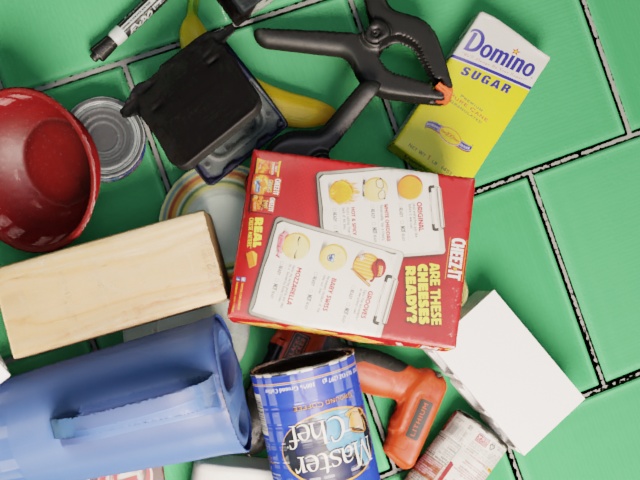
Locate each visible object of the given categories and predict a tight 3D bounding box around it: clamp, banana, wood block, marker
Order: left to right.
[{"bbox_3d":[-0.196,0.043,1.035,0.206,0.091,0.090,-16,88,0],"label":"wood block"},{"bbox_3d":[-0.190,-0.227,1.095,0.020,0.020,0.121,45,83,-5],"label":"marker"},{"bbox_3d":[-0.076,-0.168,1.101,0.197,0.037,0.069,39,85,-6],"label":"banana"},{"bbox_3d":[0.003,-0.091,1.080,0.171,0.039,0.120,-13,101,-7],"label":"clamp"},{"bbox_3d":[0.059,-0.219,1.107,0.210,0.036,0.164,34,83,9],"label":"clamp"}]

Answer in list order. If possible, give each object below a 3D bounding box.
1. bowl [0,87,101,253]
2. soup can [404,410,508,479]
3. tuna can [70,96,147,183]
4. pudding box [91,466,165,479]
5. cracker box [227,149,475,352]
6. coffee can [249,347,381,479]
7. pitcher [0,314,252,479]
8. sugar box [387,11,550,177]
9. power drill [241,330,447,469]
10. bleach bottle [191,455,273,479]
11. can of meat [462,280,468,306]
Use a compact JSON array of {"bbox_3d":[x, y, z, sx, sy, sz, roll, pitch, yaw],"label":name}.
[{"bbox_3d":[-0.269,-0.071,1.036,0.162,0.055,0.162,7,107,23],"label":"bowl"},{"bbox_3d":[0.139,0.235,1.107,0.068,0.068,0.102,39,83,-6],"label":"soup can"},{"bbox_3d":[-0.219,-0.102,1.079,0.086,0.034,0.086,0,88,-9],"label":"tuna can"},{"bbox_3d":[-0.196,0.275,1.068,0.090,0.039,0.113,-8,90,-9],"label":"pudding box"},{"bbox_3d":[0.030,0.012,1.017,0.213,0.072,0.164,8,82,2],"label":"cracker box"},{"bbox_3d":[-0.003,0.182,1.014,0.102,0.103,0.140,-12,92,-9],"label":"coffee can"},{"bbox_3d":[-0.193,0.161,1.005,0.243,0.145,0.149,-14,134,3],"label":"pitcher"},{"bbox_3d":[0.158,-0.146,1.133,0.093,0.048,0.176,33,85,-5],"label":"sugar box"},{"bbox_3d":[0.022,0.163,1.096,0.187,0.057,0.184,26,84,-7],"label":"power drill"},{"bbox_3d":[-0.093,0.347,1.072,0.102,0.068,0.251,6,90,-9],"label":"bleach bottle"},{"bbox_3d":[0.090,0.052,1.097,0.102,0.084,0.057,-15,90,-9],"label":"can of meat"}]
